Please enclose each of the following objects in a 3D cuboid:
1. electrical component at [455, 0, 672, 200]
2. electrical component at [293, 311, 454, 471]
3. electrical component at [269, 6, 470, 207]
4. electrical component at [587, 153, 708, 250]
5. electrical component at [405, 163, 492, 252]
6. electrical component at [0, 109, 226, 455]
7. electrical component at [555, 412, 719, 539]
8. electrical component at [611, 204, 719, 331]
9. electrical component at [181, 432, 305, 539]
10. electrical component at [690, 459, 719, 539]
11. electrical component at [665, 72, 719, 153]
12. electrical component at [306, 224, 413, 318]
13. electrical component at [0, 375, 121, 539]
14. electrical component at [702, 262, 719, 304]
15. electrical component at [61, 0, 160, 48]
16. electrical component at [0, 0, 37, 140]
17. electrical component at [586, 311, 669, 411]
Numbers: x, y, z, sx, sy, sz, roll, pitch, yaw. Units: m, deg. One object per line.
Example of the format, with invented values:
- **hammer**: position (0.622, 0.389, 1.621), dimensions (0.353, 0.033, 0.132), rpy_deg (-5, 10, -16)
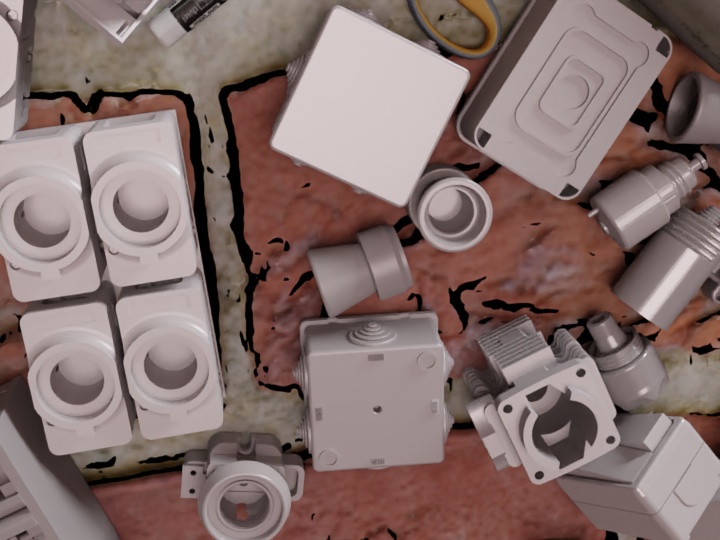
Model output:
- **electrical component**: position (0.118, -0.108, 0.637), dimensions (0.078, 0.057, 0.113), rpy_deg (30, 100, -14)
- **electrical component**: position (0.009, 0.077, 0.679), dimensions (0.100, 0.048, 0.099), rpy_deg (-4, 111, -4)
- **electrical component**: position (0.003, -0.097, 0.630), dimensions (0.100, 0.048, 0.099), rpy_deg (24, 102, -13)
- **electrical component**: position (0.181, -0.046, 0.671), dimensions (0.078, 0.040, 0.040), rpy_deg (-35, 107, 3)
- **electrical component**: position (0.052, -0.039, 0.649), dimensions (0.045, 0.055, 0.045), rpy_deg (-2, 106, -7)
- **electrical component**: position (-0.147, 0.009, 0.635), dimensions (0.105, 0.060, 0.186), rpy_deg (-9, 107, -5)
- **electrical component**: position (0.174, 0.130, 0.697), dimensions (0.061, 0.096, 0.061), rpy_deg (49, 66, -17)
- **electrical component**: position (0.202, -0.006, 0.684), dimensions (0.043, 0.043, 0.081), rpy_deg (33, 100, -15)
- **electrical component**: position (-0.074, 0.139, 0.683), dimensions (0.078, 0.057, 0.058), rpy_deg (4, 105, -8)
- **electrical component**: position (0.248, 0.174, 0.720), dimensions (0.100, 0.048, 0.099), rpy_deg (-16, 111, 35)
- **electrical component**: position (0.223, -0.094, 0.661), dimensions (0.055, 0.045, 0.045), rpy_deg (11, 104, -10)
- **electrical component**: position (0.000, 0.000, 0.659), dimensions (0.055, 0.045, 0.045), rpy_deg (-19, 107, -2)
- **electrical component**: position (-0.204, 0.154, 0.653), dimensions (0.062, 0.089, 0.150), rpy_deg (-25, 107, 0)
- **electrical component**: position (0.253, -0.002, 0.685), dimensions (0.048, 0.055, 0.066), rpy_deg (34, 99, -15)
- **electrical component**: position (-0.150, -0.190, 0.570), dimensions (0.121, 0.063, 0.078), rpy_deg (39, 57, -15)
- **electrical component**: position (-0.210, -0.121, 0.592), dimensions (0.050, 0.055, 0.089), rpy_deg (7, 105, -9)
- **electrical component**: position (0.169, 0.056, 0.698), dimensions (0.043, 0.043, 0.062), rpy_deg (-33, 106, 3)
